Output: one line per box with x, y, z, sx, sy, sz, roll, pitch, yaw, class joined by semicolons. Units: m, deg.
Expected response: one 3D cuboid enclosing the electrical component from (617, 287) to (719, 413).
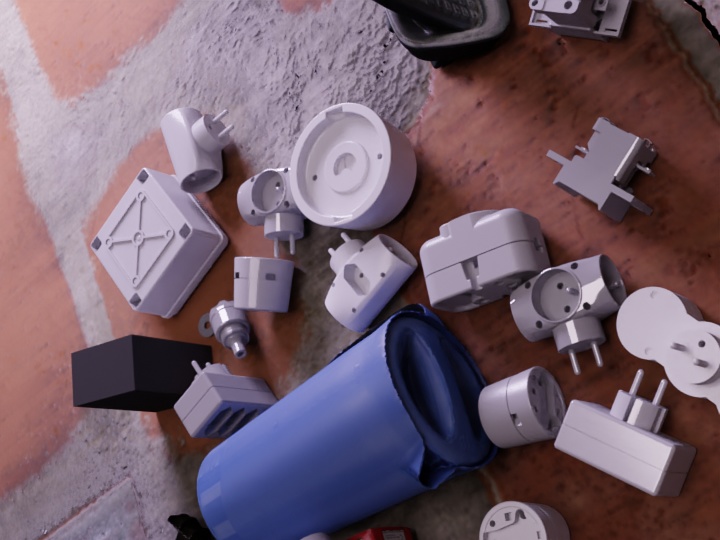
0.234;0.061;0.735;0.138;0.074;0.052;40;105;34;electrical component

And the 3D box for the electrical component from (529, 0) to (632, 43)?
0.168;-0.211;0.843;0.081;0.064;0.042;17;92;37;electrical component

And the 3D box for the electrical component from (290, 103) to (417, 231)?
-0.001;-0.086;0.942;0.108;0.060;0.108;-8;76;35;electrical component

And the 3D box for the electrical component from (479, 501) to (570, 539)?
0.125;0.200;0.803;0.055;0.047;0.055;-8;76;35;electrical component

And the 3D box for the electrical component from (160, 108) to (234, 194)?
-0.156;-0.129;1.073;0.079;0.044;0.077;-34;63;26;electrical component

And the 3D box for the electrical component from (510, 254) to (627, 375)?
0.162;0.038;0.810;0.077;0.044;0.079;-25;68;30;electrical component

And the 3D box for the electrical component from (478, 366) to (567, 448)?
0.123;0.106;0.819;0.047;0.055;0.055;-23;68;34;electrical component

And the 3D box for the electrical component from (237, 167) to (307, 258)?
-0.071;-0.051;0.996;0.077;0.044;0.079;-11;74;34;electrical component

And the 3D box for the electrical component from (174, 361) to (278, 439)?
-0.129;0.111;0.981;0.047;0.083;0.075;-49;57;18;electrical component

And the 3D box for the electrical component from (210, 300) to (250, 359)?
-0.119;0.058;1.009;0.035;0.035;0.061;-47;43;19;electrical component

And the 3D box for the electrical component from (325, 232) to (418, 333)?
0.000;0.000;0.935;0.077;0.043;0.079;-51;56;17;electrical component

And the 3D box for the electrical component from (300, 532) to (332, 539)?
-0.070;0.253;0.839;0.138;0.052;0.073;-52;55;17;electrical component

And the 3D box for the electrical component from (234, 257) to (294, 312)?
-0.090;0.014;0.991;0.055;0.055;0.047;1;85;36;electrical component

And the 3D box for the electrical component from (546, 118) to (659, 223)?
0.188;-0.077;0.816;0.081;0.042;0.063;36;99;34;electrical component

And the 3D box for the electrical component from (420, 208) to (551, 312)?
0.099;-0.010;0.859;0.095;0.054;0.059;-22;69;31;electrical component

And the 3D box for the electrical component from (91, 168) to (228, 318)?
-0.202;-0.027;1.079;0.108;0.056;0.108;-52;56;16;electrical component

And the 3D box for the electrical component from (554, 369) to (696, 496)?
0.196;0.110;0.769;0.083;0.047;0.075;23;94;37;electrical component
